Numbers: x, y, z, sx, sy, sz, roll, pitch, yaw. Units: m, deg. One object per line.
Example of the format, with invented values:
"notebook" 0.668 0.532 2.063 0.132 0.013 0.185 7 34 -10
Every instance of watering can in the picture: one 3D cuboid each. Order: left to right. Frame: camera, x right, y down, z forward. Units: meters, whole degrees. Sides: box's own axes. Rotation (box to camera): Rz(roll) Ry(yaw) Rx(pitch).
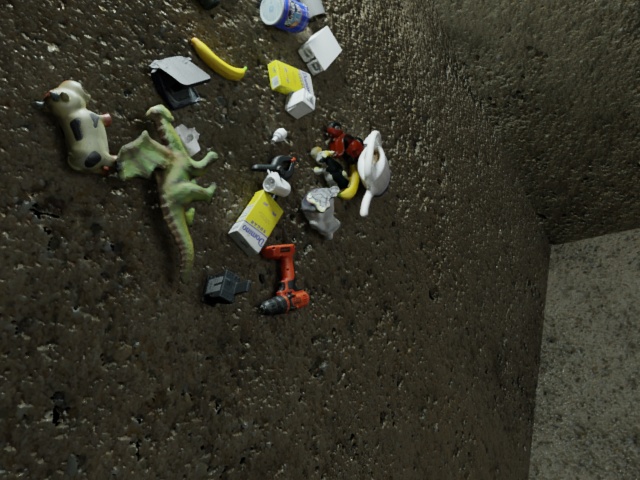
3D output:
"watering can" 0.188 -0.217 1.852 0.221 0.104 0.353 50 46 -65

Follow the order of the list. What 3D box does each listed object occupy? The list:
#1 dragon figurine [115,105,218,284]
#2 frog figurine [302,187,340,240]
"dragon figurine" -0.354 -0.126 1.151 0.240 0.121 0.418 28 53 -46
"frog figurine" 0.005 -0.082 1.634 0.155 0.123 0.141 88 9 -47
